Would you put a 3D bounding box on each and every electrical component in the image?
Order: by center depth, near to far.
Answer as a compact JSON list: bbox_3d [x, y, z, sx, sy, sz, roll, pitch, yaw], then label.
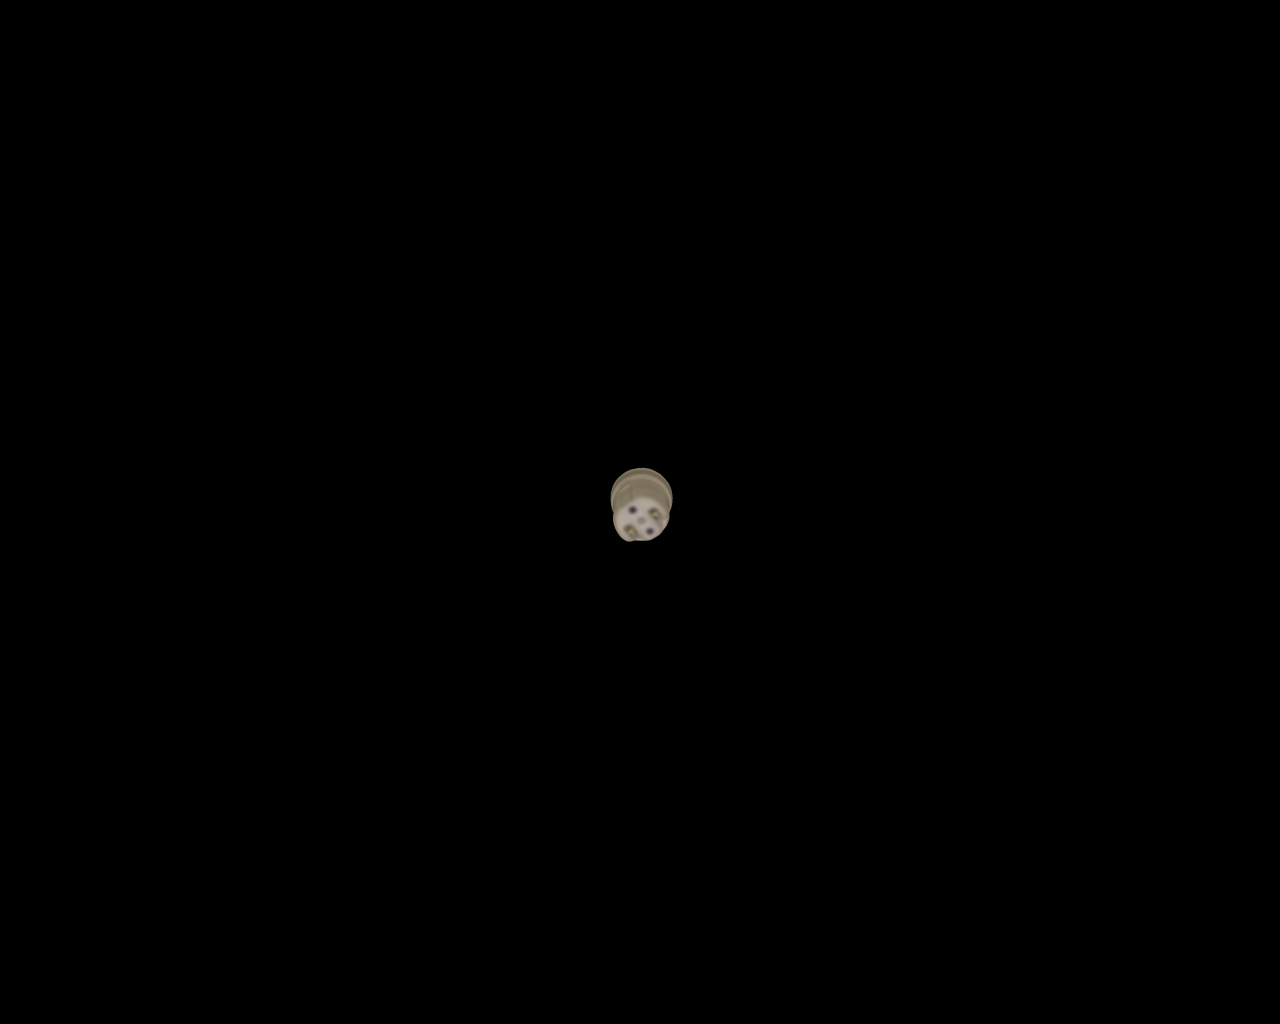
[{"bbox_3d":[0.001,-0.003,0.650,0.040,0.040,0.046,0,20,0],"label":"electrical component"}]
